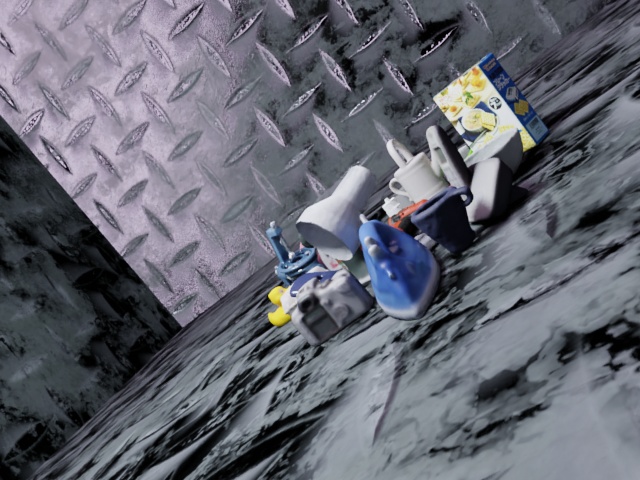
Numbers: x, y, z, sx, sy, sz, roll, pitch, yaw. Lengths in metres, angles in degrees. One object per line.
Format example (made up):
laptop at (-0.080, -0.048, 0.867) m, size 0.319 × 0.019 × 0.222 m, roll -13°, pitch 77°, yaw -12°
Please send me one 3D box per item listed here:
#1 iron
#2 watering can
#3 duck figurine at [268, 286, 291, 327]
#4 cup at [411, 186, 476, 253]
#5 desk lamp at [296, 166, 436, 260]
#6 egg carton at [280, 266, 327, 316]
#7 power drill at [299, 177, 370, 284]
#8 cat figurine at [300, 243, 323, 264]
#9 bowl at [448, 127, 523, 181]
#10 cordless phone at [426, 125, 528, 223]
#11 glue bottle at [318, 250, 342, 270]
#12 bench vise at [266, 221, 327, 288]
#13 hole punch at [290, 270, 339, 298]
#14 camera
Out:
iron at (0.108, 0.029, 0.915) m, size 0.118 × 0.141 × 0.258 m, roll -38°, pitch 6°, yaw 9°
watering can at (0.250, -0.191, 1.501) m, size 0.173 × 0.194 × 0.101 m, roll -38°, pitch 6°, yaw 10°
duck figurine at (-0.097, 0.163, 1.466) m, size 0.104 × 0.086 × 0.077 m, roll -39°, pitch 6°, yaw 2°
cup at (0.219, -0.032, 0.932) m, size 0.117 × 0.095 × 0.092 m, roll -33°, pitch 8°, yaw 47°
desk lamp at (0.088, -0.021, 1.083) m, size 0.203 × 0.213 × 0.117 m, roll -41°, pitch 6°, yaw -22°
egg carton at (-0.031, 0.128, 1.404) m, size 0.107 × 0.069 × 0.150 m, roll -36°, pitch 6°, yaw 29°
power drill at (0.057, -0.009, 1.218) m, size 0.076 × 0.208 × 0.229 m, roll -44°, pitch 7°, yaw -40°
cat figurine at (-0.018, 0.051, 1.692) m, size 0.127 × 0.118 × 0.067 m, roll -32°, pitch 9°, yaw 48°
bowl at (0.343, -0.146, 1.147) m, size 0.167 × 0.075 × 0.167 m, roll -38°, pitch 6°, yaw 5°
cordless phone at (0.250, -0.122, 0.982) m, size 0.094 × 0.185 × 0.147 m, roll -40°, pitch 6°, yaw -10°
glue bottle at (0.014, 0.006, 1.560) m, size 0.078 × 0.173 × 0.037 m, roll -37°, pitch 6°, yaw 13°
bench vise at (-0.099, 0.058, 1.634) m, size 0.207 × 0.220 × 0.122 m, roll -34°, pitch 8°, yaw 41°
hole punch at (0.003, 0.105, 1.257) m, size 0.101 × 0.091 × 0.109 m, roll -35°, pitch 7°, yaw 32°
camera at (0.019, 0.107, 1.081) m, size 0.143 × 0.101 × 0.137 m, roll -37°, pitch 6°, yaw 16°
